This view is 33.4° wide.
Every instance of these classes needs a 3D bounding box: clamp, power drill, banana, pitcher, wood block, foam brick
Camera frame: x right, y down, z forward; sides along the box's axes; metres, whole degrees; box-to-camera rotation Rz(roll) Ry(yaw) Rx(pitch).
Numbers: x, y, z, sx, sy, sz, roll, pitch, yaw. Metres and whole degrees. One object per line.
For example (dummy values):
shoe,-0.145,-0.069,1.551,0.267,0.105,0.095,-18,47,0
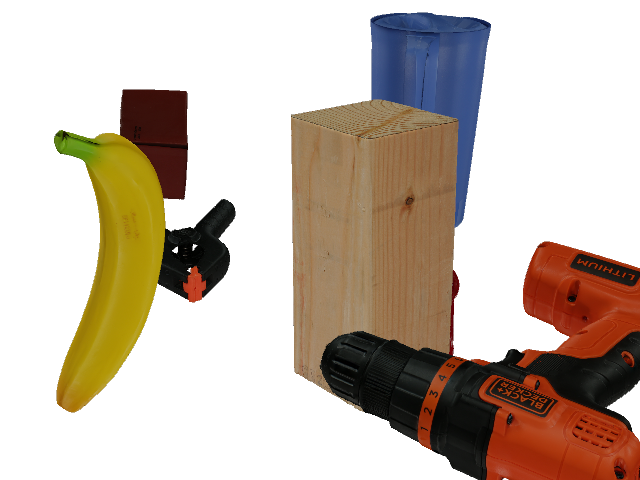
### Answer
clamp,-0.122,0.004,1.029,0.120,0.039,0.172,-16,33,-16
power drill,0.118,0.067,0.619,0.185,0.057,0.187,21,36,28
banana,-0.122,0.013,0.613,0.069,0.198,0.037,-15,41,-30
pitcher,0.115,-0.132,1.211,0.149,0.243,0.145,-11,24,-31
wood block,0.039,0.009,0.797,0.090,0.206,0.090,-15,25,-36
foam brick,-0.130,-0.076,0.832,0.053,0.051,0.078,2,39,-8

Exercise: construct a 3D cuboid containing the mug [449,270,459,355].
mug,0.100,0.081,1.077,0.093,0.081,0.117,-21,40,-19
